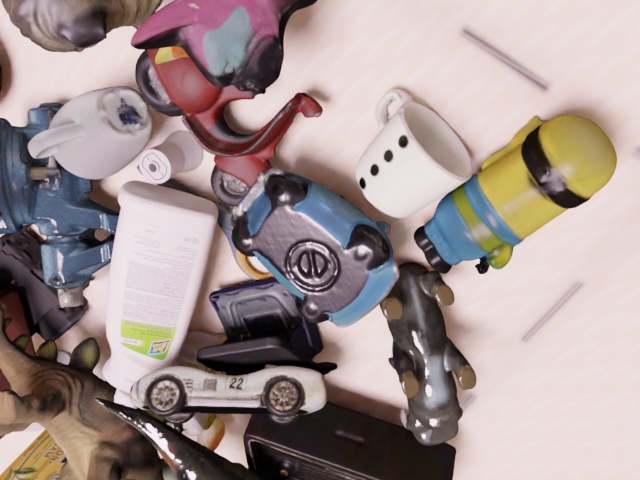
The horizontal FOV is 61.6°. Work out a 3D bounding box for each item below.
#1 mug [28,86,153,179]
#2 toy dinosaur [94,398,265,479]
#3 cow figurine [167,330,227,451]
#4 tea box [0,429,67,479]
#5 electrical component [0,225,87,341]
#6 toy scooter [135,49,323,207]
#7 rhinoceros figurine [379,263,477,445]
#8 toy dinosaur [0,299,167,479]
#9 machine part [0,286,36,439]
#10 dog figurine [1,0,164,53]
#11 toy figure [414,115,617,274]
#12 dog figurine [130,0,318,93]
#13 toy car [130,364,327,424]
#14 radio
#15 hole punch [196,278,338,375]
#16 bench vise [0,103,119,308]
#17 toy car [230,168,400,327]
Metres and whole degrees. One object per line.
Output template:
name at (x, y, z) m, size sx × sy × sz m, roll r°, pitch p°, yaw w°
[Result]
mug at (-0.216, -0.107, 0.513) m, size 0.107 × 0.109 × 0.080 m, roll -13°, pitch 94°, yaw 48°
toy dinosaur at (-0.095, 0.324, 0.618) m, size 0.192 × 0.131 × 0.404 m, roll -9°, pitch 126°, yaw 18°
cow figurine at (-0.164, 0.190, 0.672) m, size 0.098 × 0.068 × 0.167 m, roll 11°, pitch 112°, yaw 18°
tea box at (-0.336, 0.300, 0.714) m, size 0.098 × 0.170 × 0.068 m, roll 7°, pitch 115°, yaw 11°
electrical component at (-0.365, 0.064, 0.681) m, size 0.115 × 0.058 × 0.134 m, roll -39°, pitch 98°, yaw 29°
toy scooter at (-0.077, -0.129, 0.502) m, size 0.135 × 0.075 × 0.183 m, roll -26°, pitch 106°, yaw 24°
rhinoceros figurine at (0.101, 0.119, 0.545) m, size 0.073 × 0.112 × 0.190 m, roll -15°, pitch 97°, yaw -8°
toy dinosaur at (-0.256, 0.253, 0.654) m, size 0.105 × 0.198 × 0.470 m, roll -19°, pitch 107°, yaw 22°
machine part at (-0.424, 0.151, 0.590) m, size 0.087 × 0.201 × 0.200 m, roll 7°, pitch 116°, yaw 16°
dog figurine at (-0.176, -0.239, 0.416) m, size 0.121 × 0.190 × 0.172 m, roll -18°, pitch 106°, yaw 22°
toy figure at (0.166, -0.032, 0.467) m, size 0.180 × 0.089 × 0.082 m, roll -36°, pitch 104°, yaw 24°
dog figurine at (-0.059, -0.222, 0.393) m, size 0.219 × 0.108 × 0.191 m, roll -39°, pitch 101°, yaw 1°
toy car at (-0.094, 0.160, 0.560) m, size 0.202 × 0.056 × 0.073 m, roll 1°, pitch 154°, yaw -1°
radio at (0.029, 0.258, 0.626) m, size 0.230 × 0.073 × 0.131 m, roll 17°, pitch 137°, yaw 9°
hole punch at (-0.063, 0.107, 0.607) m, size 0.142 × 0.092 × 0.115 m, roll -15°, pitch 142°, yaw 18°
bench vise at (-0.333, -0.030, 0.569) m, size 0.241 × 0.129 × 0.223 m, roll -5°, pitch 108°, yaw -20°
toy car at (-0.001, -0.002, 0.520) m, size 0.161 × 0.103 × 0.109 m, roll 39°, pitch 117°, yaw 0°
